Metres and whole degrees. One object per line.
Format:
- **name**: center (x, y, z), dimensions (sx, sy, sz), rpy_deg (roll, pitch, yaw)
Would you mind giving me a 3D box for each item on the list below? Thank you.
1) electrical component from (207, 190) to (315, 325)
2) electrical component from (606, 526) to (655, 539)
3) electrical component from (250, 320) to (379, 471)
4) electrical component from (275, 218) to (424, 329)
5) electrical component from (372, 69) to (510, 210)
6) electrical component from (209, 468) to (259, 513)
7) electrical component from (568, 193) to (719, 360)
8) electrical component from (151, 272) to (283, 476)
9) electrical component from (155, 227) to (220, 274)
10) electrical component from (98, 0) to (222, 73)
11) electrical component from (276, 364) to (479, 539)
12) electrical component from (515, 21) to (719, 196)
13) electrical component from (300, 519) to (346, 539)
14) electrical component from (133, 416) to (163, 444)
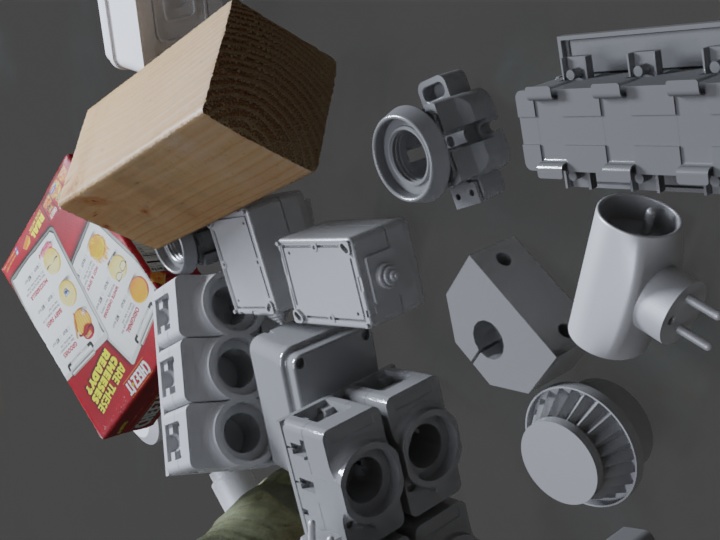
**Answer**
- **electrical component**: center (-0.065, -0.008, 0.807), dimensions (0.062, 0.061, 0.096), rpy_deg (-3, 106, 54)
- **electrical component**: center (0.155, 0.201, 0.633), dimensions (0.058, 0.057, 0.078), rpy_deg (-7, 103, 54)
- **electrical component**: center (-0.028, 0.095, 0.801), dimensions (0.057, 0.078, 0.113), rpy_deg (16, 121, 52)
- **electrical component**: center (0.000, 0.000, 0.724), dimensions (0.096, 0.061, 0.061), rpy_deg (1, 109, 50)
- **electrical component**: center (0.045, -0.072, 0.629), dimensions (0.058, 0.057, 0.078), rpy_deg (-14, 97, 55)
- **electrical component**: center (-0.123, 0.195, 1.017), dimensions (0.078, 0.040, 0.040), rpy_deg (59, 145, 11)
- **electrical component**: center (0.149, 0.012, 0.548), dimensions (0.079, 0.044, 0.077), rpy_deg (36, 135, 37)
- **electrical component**: center (-0.107, 0.082, 0.852), dimensions (0.062, 0.089, 0.150), rpy_deg (-27, 67, 55)
- **electrical component**: center (-0.136, -0.030, 0.895), dimensions (0.078, 0.057, 0.058), rpy_deg (9, 115, 51)
- **electrical component**: center (-0.150, -0.207, 0.797), dimensions (0.057, 0.078, 0.113), rpy_deg (24, 127, 42)
- **electrical component**: center (0.022, 0.175, 0.755), dimensions (0.060, 0.105, 0.186), rpy_deg (5, 113, 52)
- **electrical component**: center (0.137, -0.071, 0.501), dimensions (0.121, 0.063, 0.078), rpy_deg (9, 116, 51)
- **electrical component**: center (-0.025, 0.194, 0.690), dimensions (0.066, 0.047, 0.076), rpy_deg (31, 131, 40)
- **electrical component**: center (-0.207, 0.131, 1.084), dimensions (0.080, 0.051, 0.080), rpy_deg (30, 131, 42)
